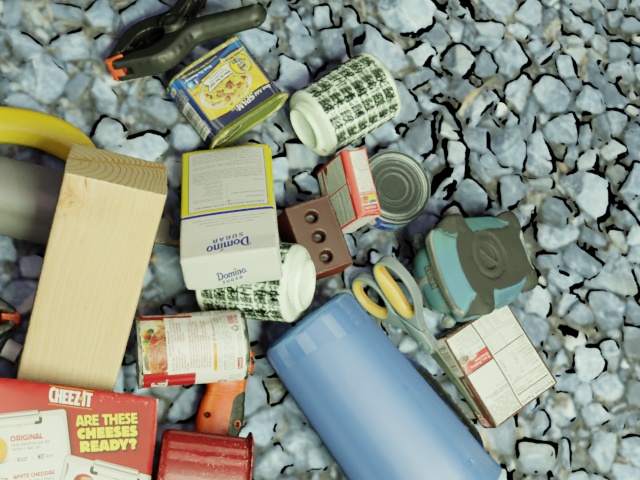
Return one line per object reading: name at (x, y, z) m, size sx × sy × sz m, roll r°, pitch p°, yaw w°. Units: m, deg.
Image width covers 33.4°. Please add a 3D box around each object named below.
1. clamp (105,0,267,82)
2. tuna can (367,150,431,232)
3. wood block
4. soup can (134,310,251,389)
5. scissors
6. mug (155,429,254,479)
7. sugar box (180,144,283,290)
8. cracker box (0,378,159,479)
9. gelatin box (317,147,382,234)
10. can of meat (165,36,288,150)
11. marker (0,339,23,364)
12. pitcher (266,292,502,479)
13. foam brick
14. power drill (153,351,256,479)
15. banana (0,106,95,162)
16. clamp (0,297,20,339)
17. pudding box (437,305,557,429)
clamp at (-0.141, -0.217, 1.114) m, size 0.171 × 0.120 × 0.039 m, roll -44°, pitch 135°, yaw -17°
tuna can at (0.077, -0.054, 1.165) m, size 0.086 × 0.034 × 0.086 m, roll 4°, pitch 76°, yaw -16°
wood block at (-0.209, 0.028, 0.981) m, size 0.090 × 0.090 × 0.206 m, roll 13°, pitch 109°, yaw -13°
soup can at (-0.120, 0.101, 0.994) m, size 0.102 × 0.069 × 0.068 m, roll -3°, pitch 78°, yaw -13°
scissors at (0.097, 0.103, 1.127) m, size 0.016 × 0.096 × 0.201 m, roll -41°, pitch 115°, yaw -35°
mug at (-0.106, 0.220, 0.952) m, size 0.081 × 0.117 × 0.093 m, roll 8°, pitch 112°, yaw -9°
sugar box at (-0.088, -0.025, 1.044) m, size 0.093 × 0.048 × 0.176 m, roll -7°, pitch 41°, yaw 0°
cracker box at (-0.233, 0.235, 0.914) m, size 0.163 × 0.072 × 0.213 m, roll 13°, pitch 69°, yaw -31°
gelatin box at (0.030, -0.050, 1.121) m, size 0.030 × 0.089 × 0.073 m, roll -10°, pitch 80°, yaw -20°
can of meat at (-0.100, -0.154, 1.126) m, size 0.102 × 0.057 × 0.084 m, roll -37°, pitch 87°, yaw -21°
marker at (-0.252, 0.132, 1.036) m, size 0.121 × 0.020 × 0.020 m, roll 29°, pitch 71°, yaw -8°
pitcher at (0.063, 0.172, 1.069) m, size 0.145 × 0.149 × 0.243 m, roll -37°, pitch 86°, yaw -5°
foam brick at (-0.007, 0.001, 1.119) m, size 0.053 × 0.051 × 0.078 m, roll -19°, pitch 83°, yaw -19°
power drill at (-0.138, 0.191, 1.037) m, size 0.184 × 0.057 × 0.187 m, roll 7°, pitch 77°, yaw -14°
banana at (-0.303, -0.100, 1.066) m, size 0.197 × 0.037 × 0.069 m, roll 15°, pitch 74°, yaw -12°
clamp at (-0.391, 0.081, 0.999) m, size 0.209 × 0.036 × 0.164 m, roll 10°, pitch 75°, yaw -13°
pudding box at (0.188, 0.133, 1.151) m, size 0.090 × 0.039 × 0.113 m, roll -31°, pitch 89°, yaw -21°
